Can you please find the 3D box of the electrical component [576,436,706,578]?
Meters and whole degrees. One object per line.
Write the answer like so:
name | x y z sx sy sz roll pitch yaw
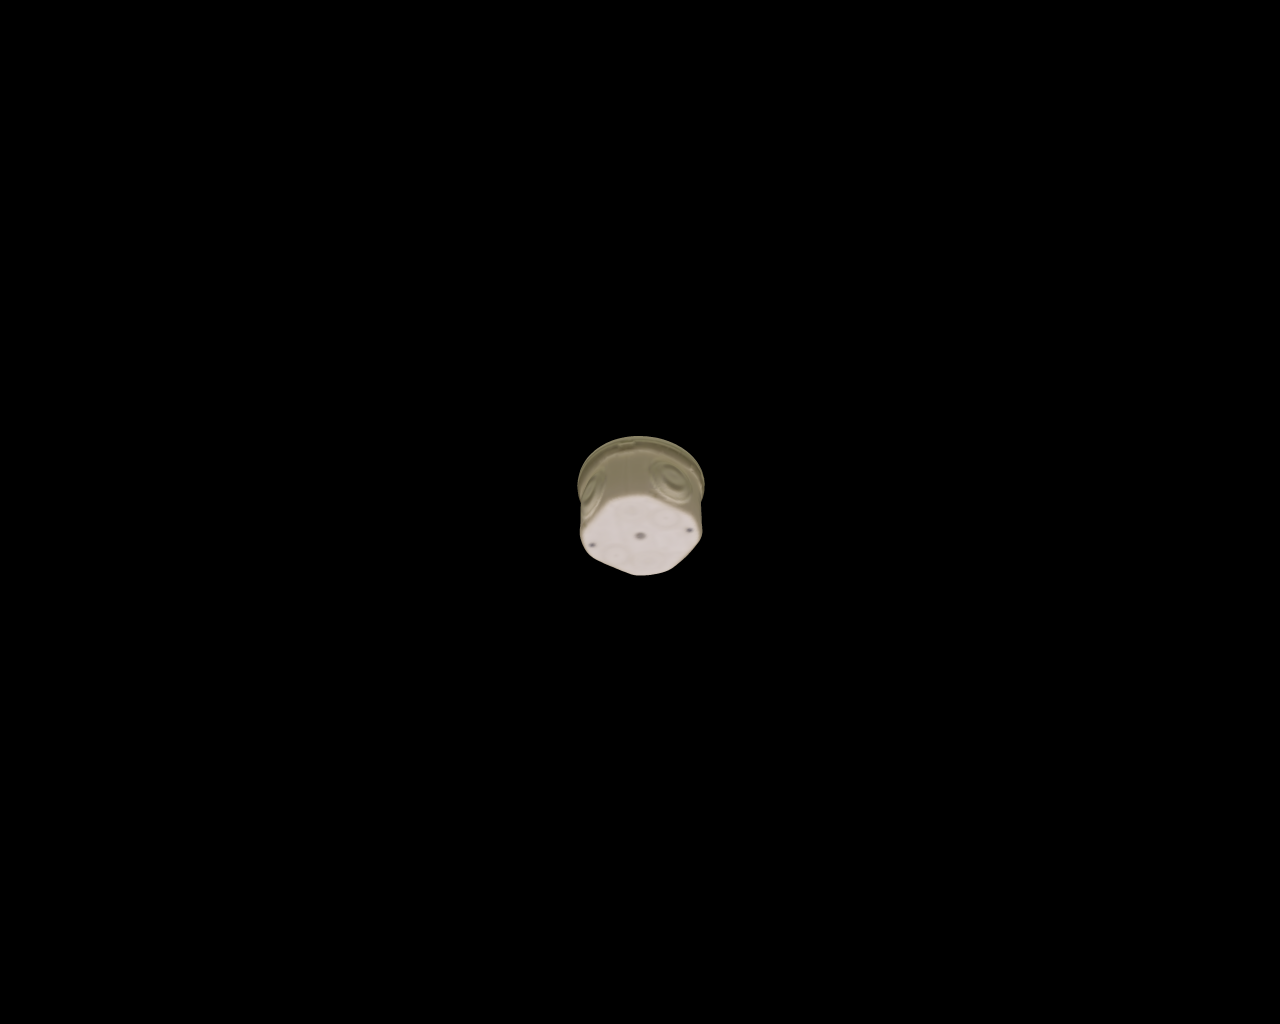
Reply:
electrical component | 0.001 -0.003 0.650 0.080 0.080 0.051 0 45 0
